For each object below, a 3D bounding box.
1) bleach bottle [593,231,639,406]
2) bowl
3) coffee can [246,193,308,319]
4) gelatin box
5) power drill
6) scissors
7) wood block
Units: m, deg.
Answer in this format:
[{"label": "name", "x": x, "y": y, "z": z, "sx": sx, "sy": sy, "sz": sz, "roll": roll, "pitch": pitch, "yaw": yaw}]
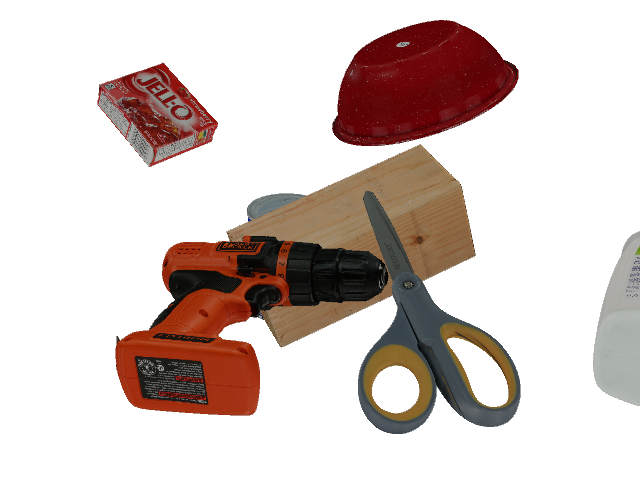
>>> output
[{"label": "bleach bottle", "x": 0.254, "y": 0.038, "z": 0.744, "sx": 0.103, "sy": 0.068, "sz": 0.250, "roll": 9, "pitch": 20, "yaw": 19}, {"label": "bowl", "x": 0.078, "y": -0.139, "z": 0.883, "sx": 0.162, "sy": 0.055, "sz": 0.162, "roll": -18, "pitch": 25, "yaw": 8}, {"label": "coffee can", "x": -0.044, "y": 0.022, "z": 1.387, "sx": 0.103, "sy": 0.140, "sz": 0.103, "roll": 1, "pitch": 25, "yaw": -1}, {"label": "gelatin box", "x": -0.150, "y": -0.117, "z": 0.980, "sx": 0.073, "sy": 0.089, "sz": 0.030, "roll": -27, "pitch": -24, "yaw": -35}, {"label": "power drill", "x": -0.054, "y": 0.056, "z": 0.792, "sx": 0.185, "sy": 0.057, "sz": 0.187, "roll": 0, "pitch": 24, "yaw": 17}, {"label": "scissors", "x": 0.039, "y": 0.042, "z": 0.629, "sx": 0.096, "sy": 0.016, "sz": 0.202, "roll": -22, "pitch": 45, "yaw": -18}, {"label": "wood block", "x": 0.030, "y": 0.004, "z": 1.005, "sx": 0.206, "sy": 0.091, "sz": 0.090, "roll": -24, "pitch": 37, "yaw": -9}]
